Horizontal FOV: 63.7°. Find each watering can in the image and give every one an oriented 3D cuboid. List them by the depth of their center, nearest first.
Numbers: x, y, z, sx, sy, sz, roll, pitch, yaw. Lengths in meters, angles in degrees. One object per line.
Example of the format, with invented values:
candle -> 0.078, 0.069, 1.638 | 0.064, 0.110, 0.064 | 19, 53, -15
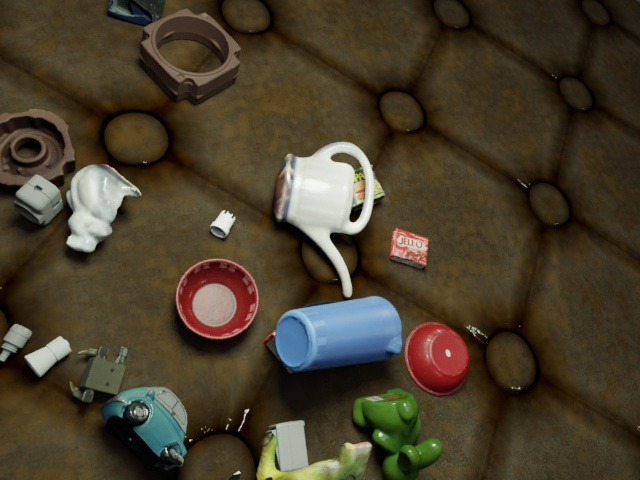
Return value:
watering can -> 0.003, -0.057, 1.141 | 0.224, 0.103, 0.351 | 10, 80, -6

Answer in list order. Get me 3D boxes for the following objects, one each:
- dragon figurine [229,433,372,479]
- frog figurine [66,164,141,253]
dragon figurine -> -0.065, 0.487, 0.843 | 0.240, 0.122, 0.414 | 45, 77, -23
frog figurine -> -0.438, -0.063, 0.983 | 0.138, 0.120, 0.162 | 24, 65, 29
